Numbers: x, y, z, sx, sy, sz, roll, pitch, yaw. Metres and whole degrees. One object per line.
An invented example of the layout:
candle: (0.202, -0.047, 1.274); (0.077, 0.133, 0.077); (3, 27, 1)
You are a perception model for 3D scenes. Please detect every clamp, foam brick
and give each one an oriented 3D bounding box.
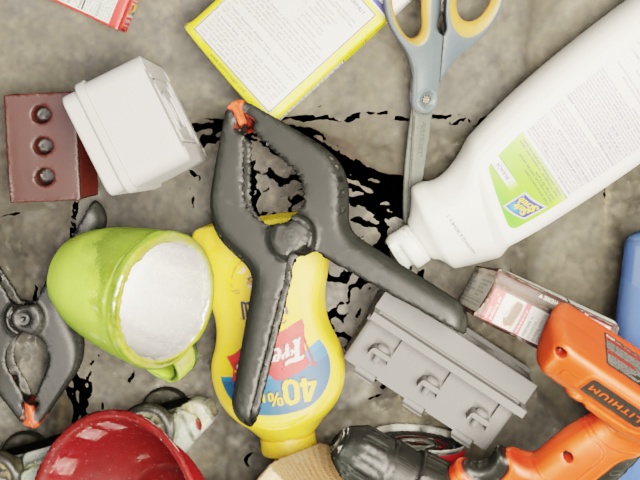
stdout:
clamp: (-0.225, 0.050, 0.787); (0.120, 0.039, 0.171); (7, 91, 5)
clamp: (-0.005, 0.001, 0.705); (0.164, 0.036, 0.210); (-18, 81, 7)
foam brick: (-0.192, -0.068, 0.767); (0.053, 0.051, 0.078); (-2, 95, 4)

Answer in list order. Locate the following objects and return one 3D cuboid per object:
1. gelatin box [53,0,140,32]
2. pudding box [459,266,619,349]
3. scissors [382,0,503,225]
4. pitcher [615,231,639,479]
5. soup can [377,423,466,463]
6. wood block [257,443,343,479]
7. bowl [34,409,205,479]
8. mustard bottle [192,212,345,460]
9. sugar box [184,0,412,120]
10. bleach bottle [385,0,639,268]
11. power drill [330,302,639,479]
gelatin box: (-0.167, -0.201, 0.764); (0.089, 0.030, 0.073); (24, 98, 1)
pudding box: (0.145, 0.052, 0.725); (0.090, 0.113, 0.039); (25, 89, 2)
scissors: (0.089, -0.111, 0.746); (0.096, 0.016, 0.202); (-16, 116, -11)
pitcher: (0.262, 0.118, 0.714); (0.149, 0.145, 0.243); (3, 93, -2)
soup can: (0.066, 0.190, 0.766); (0.068, 0.068, 0.102); (5, 95, 3)
wood block: (-0.042, 0.249, 0.729); (0.090, 0.090, 0.206); (42, 107, 19)
bowl: (-0.119, 0.192, 0.693); (0.162, 0.055, 0.162); (-7, 78, 36)
mustard bottle: (-0.032, 0.079, 0.767); (0.096, 0.058, 0.191); (-7, 95, 6)
sugar box: (0.000, -0.171, 0.748); (0.176, 0.048, 0.093); (-41, 93, 3)
bleach bottle: (0.151, -0.066, 0.737); (0.251, 0.068, 0.102); (-35, 101, 8)
power drill: (0.122, 0.129, 0.670); (0.184, 0.057, 0.188); (31, 121, -7)
